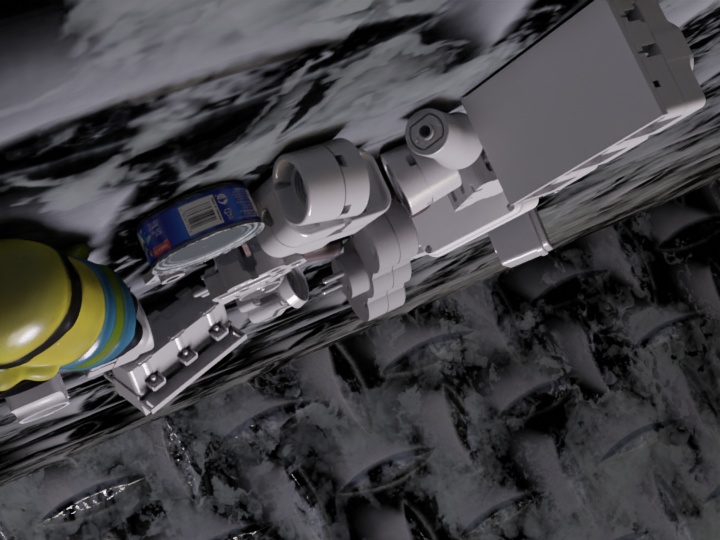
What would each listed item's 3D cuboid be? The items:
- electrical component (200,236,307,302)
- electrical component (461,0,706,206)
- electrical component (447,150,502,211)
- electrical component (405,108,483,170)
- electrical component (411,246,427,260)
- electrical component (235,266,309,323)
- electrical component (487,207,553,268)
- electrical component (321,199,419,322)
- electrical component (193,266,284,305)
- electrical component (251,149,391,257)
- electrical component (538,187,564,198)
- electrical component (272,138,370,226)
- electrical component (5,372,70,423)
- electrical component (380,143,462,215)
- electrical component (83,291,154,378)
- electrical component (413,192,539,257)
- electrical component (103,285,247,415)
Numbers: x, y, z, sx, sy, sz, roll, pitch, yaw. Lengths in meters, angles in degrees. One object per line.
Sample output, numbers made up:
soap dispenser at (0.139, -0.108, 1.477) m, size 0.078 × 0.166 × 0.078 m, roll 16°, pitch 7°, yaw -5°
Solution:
electrical component at (-0.089, -0.017, 0.835) m, size 0.078 × 0.057 × 0.058 m, roll -24°, pitch 174°, yaw 1°
electrical component at (0.156, -0.119, 0.758) m, size 0.062 × 0.089 × 0.150 m, roll -19°, pitch 172°, yaw -39°
electrical component at (0.101, -0.094, 0.918) m, size 0.050 × 0.055 × 0.089 m, roll -23°, pitch 173°, yaw -14°
electrical component at (0.061, -0.099, 0.800) m, size 0.044 × 0.044 × 0.065 m, roll -27°, pitch 168°, yaw 24°
electrical component at (0.038, -0.033, 1.160) m, size 0.096 × 0.061 × 0.062 m, roll -28°, pitch 173°, yaw 27°
electrical component at (-0.091, 0.020, 1.141) m, size 0.057 × 0.058 × 0.078 m, roll -24°, pitch 174°, yaw 18°
electrical component at (0.166, -0.062, 1.192) m, size 0.056 × 0.108 × 0.109 m, roll -23°, pitch 174°, yaw 11°
electrical component at (0.000, 0.000, 0.908) m, size 0.074 × 0.052 × 0.138 m, roll -24°, pitch 156°, yaw -18°
electrical component at (-0.117, 0.008, 0.995) m, size 0.079 × 0.044 × 0.077 m, roll -26°, pitch 173°, yaw 11°
electrical component at (-0.033, -0.048, 0.803) m, size 0.095 × 0.053 × 0.059 m, roll -20°, pitch 172°, yaw -35°
electrical component at (0.172, -0.102, 1.083) m, size 0.081 × 0.063 × 0.042 m, roll -23°, pitch 174°, yaw -15°
electrical component at (-0.028, -0.059, 0.738) m, size 0.047 × 0.055 × 0.055 m, roll -16°, pitch 170°, yaw -31°
electrical component at (-0.324, 0.117, 1.070) m, size 0.050 × 0.055 × 0.089 m, roll -23°, pitch 174°, yaw -12°
electrical component at (0.050, -0.079, 0.864) m, size 0.047 × 0.055 × 0.055 m, roll -28°, pitch 174°, yaw -3°
electrical component at (-0.222, 0.055, 0.956) m, size 0.059 × 0.053 × 0.095 m, roll -22°, pitch 173°, yaw -22°
electrical component at (0.102, -0.069, 1.027) m, size 0.113 × 0.078 × 0.057 m, roll -28°, pitch 176°, yaw 30°
electrical component at (-0.184, 0.074, 1.050) m, size 0.121 × 0.079 × 0.063 m, roll -39°, pitch 139°, yaw -28°
